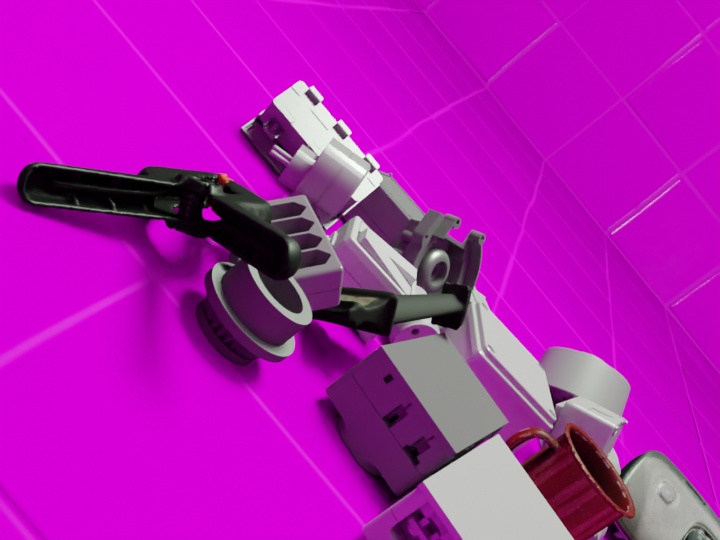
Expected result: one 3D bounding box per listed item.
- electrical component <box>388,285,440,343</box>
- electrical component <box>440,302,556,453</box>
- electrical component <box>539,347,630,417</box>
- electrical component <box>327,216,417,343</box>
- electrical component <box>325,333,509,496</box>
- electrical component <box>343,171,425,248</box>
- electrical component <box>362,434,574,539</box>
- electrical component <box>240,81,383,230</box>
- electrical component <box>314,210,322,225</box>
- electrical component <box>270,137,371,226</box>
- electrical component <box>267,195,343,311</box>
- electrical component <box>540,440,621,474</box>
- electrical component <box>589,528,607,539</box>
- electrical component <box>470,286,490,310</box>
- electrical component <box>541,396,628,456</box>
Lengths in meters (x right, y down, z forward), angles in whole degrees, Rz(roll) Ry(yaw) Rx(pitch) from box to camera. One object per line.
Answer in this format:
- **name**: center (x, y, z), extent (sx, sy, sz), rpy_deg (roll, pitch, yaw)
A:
- **electrical component**: center (0.044, 0.046, 0.946), extent (0.045, 0.045, 0.055), rpy_deg (40, 21, -33)
- **electrical component**: center (0.129, 0.101, 1.028), extent (0.108, 0.056, 0.108), rpy_deg (46, 18, -16)
- **electrical component**: center (0.237, 0.123, 1.155), extent (0.108, 0.060, 0.108), rpy_deg (26, -18, 9)
- **electrical component**: center (0.000, 0.000, 0.900), extent (0.096, 0.061, 0.061), rpy_deg (47, 17, -12)
- **electrical component**: center (0.043, 0.104, 0.795), extent (0.089, 0.062, 0.150), rpy_deg (55, 17, 12)
- **electrical component**: center (0.018, -0.057, 1.075), extent (0.096, 0.061, 0.062), rpy_deg (50, 18, 21)
- **electrical component**: center (0.078, 0.184, 0.722), extent (0.105, 0.060, 0.186), rpy_deg (55, 17, 12)
- **electrical component**: center (-0.040, -0.109, 0.998), extent (0.121, 0.063, 0.079), rpy_deg (50, 58, -3)
- **electrical component**: center (-0.064, -0.032, 0.841), extent (0.044, 0.044, 0.065), rpy_deg (57, 23, 18)
- **electrical component**: center (-0.044, -0.079, 0.896), extent (0.074, 0.052, 0.138), rpy_deg (36, -12, -6)
- **electrical component**: center (-0.050, 0.003, 0.778), extent (0.075, 0.047, 0.083), rpy_deg (97, -26, -43)
- **electrical component**: center (0.226, 0.188, 1.105), extent (0.080, 0.051, 0.080), rpy_deg (45, 18, -19)
- **electrical component**: center (0.199, 0.233, 0.966), extent (0.040, 0.040, 0.046), rpy_deg (53, 23, 6)
- **electrical component**: center (0.102, 0.041, 1.110), extent (0.064, 0.042, 0.081), rpy_deg (34, 23, -34)
- **electrical component**: center (0.206, 0.174, 1.035), extent (0.061, 0.096, 0.062), rpy_deg (27, 9, 22)
